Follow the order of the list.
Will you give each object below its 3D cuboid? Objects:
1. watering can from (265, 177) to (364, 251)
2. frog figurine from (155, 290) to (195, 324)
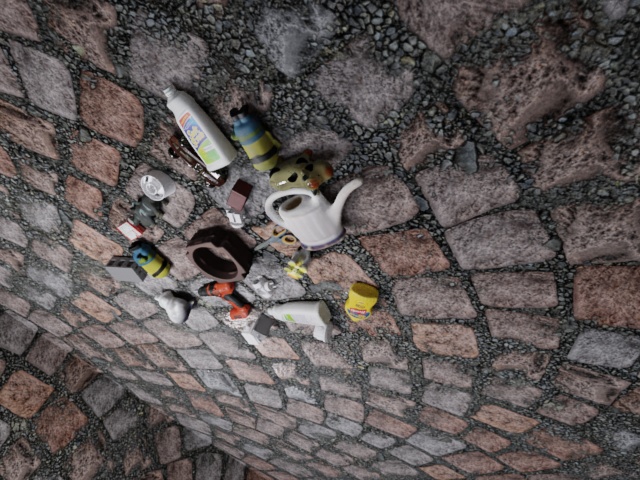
[{"bbox_3d":[0.004,-0.073,1.455,0.346,0.106,0.220,-7,133,33],"label":"watering can"},{"bbox_3d":[-0.617,0.276,2.149,0.159,0.124,0.135,18,161,-11],"label":"frog figurine"}]
